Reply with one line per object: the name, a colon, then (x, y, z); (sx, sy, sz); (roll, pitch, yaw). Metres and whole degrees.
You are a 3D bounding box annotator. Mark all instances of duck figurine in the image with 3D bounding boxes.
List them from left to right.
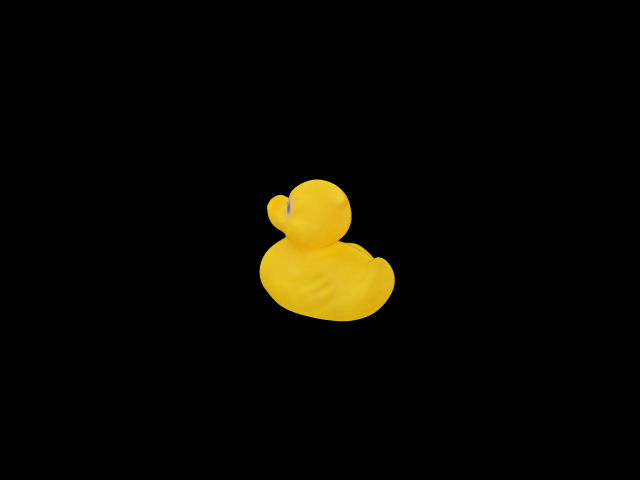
duck figurine: (0.004, 0.001, 0.400); (0.104, 0.086, 0.078); (20, 36, 29)
